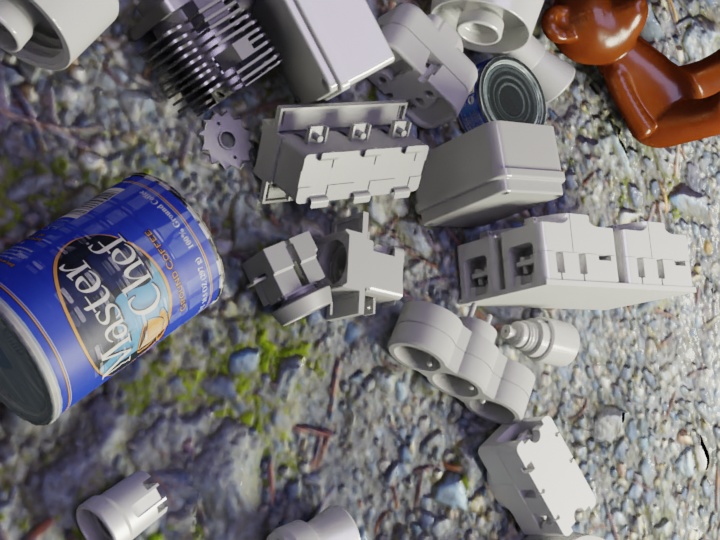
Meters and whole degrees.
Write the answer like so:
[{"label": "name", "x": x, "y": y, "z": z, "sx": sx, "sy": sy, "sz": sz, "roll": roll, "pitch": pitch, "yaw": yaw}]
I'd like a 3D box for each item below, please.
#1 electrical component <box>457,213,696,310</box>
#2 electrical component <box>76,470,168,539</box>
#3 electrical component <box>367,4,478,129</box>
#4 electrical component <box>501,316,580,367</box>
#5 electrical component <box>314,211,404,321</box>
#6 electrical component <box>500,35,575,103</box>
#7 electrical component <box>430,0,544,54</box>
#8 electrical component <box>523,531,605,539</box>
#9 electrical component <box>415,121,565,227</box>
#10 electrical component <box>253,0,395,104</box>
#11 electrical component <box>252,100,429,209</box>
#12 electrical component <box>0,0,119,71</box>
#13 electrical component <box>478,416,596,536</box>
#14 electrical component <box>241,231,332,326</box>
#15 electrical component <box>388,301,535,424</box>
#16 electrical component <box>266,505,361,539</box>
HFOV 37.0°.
[{"label": "electrical component", "x": 0.189, "y": -0.005, "z": 0.940, "sx": 0.186, "sy": 0.105, "sz": 0.060, "roll": 3, "pitch": 78, "yaw": -36}, {"label": "electrical component", "x": -0.154, "y": 0.157, "z": 0.697, "sx": 0.046, "sy": 0.040, "sz": 0.040, "roll": -34, "pitch": 100, "yaw": -42}, {"label": "electrical component", "x": 0.050, "y": -0.174, "z": 0.909, "sx": 0.095, "sy": 0.054, "sz": 0.059, "roll": 41, "pitch": 59, "yaw": -22}, {"label": "electrical component", "x": 0.157, "y": 0.060, "z": 0.944, "sx": 0.078, "sy": 0.040, "sz": 0.040, "roll": 14, "pitch": 72, "yaw": -33}, {"label": "electrical component", "x": 0.000, "y": 0.000, "z": 0.842, "sx": 0.064, "sy": 0.042, "sz": 0.081, "roll": 14, "pitch": 73, "yaw": -37}, {"label": "electrical component", "x": 0.163, "y": -0.193, "z": 1.005, "sx": 0.065, "sy": 0.044, "sz": 0.044, "roll": 39, "pitch": 60, "yaw": -17}, {"label": "electrical component", "x": 0.111, "y": -0.234, "z": 0.941, "sx": 0.099, "sy": 0.099, "sz": 0.064, "roll": 24, "pitch": 73, "yaw": -30}, {"label": "electrical component", "x": 0.181, "y": 0.272, "z": 0.901, "sx": 0.108, "sy": 0.060, "sz": 0.108, "roll": 9, "pitch": 75, "yaw": -35}, {"label": "electrical component", "x": 0.104, "y": -0.076, "z": 0.890, "sx": 0.078, "sy": 0.113, "sz": 0.057, "roll": 0, "pitch": 77, "yaw": -36}, {"label": "electrical component", "x": -0.034, "y": -0.185, "z": 0.811, "sx": 0.056, "sy": 0.109, "sz": 0.108, "roll": -30, "pitch": 99, "yaw": -13}, {"label": "electrical component", "x": -0.012, "y": -0.086, "z": 0.830, "sx": 0.121, "sy": 0.063, "sz": 0.078, "roll": -9, "pitch": 126, "yaw": -37}, {"label": "electrical component", "x": -0.216, "y": -0.174, "z": 0.684, "sx": 0.108, "sy": 0.108, "sz": 0.060, "roll": 40, "pitch": 66, "yaw": -23}, {"label": "electrical component", "x": 0.145, "y": 0.173, "z": 0.901, "sx": 0.050, "sy": 0.056, "sz": 0.089, "roll": -37, "pitch": 102, "yaw": -36}, {"label": "electrical component", "x": -0.051, "y": 0.008, "z": 0.801, "sx": 0.066, "sy": 0.048, "sz": 0.055, "roll": -24, "pitch": 87, "yaw": -37}, {"label": "electrical component", "x": 0.090, "y": 0.063, "z": 0.887, "sx": 0.138, "sy": 0.052, "sz": 0.073, "roll": 36, "pitch": 61, "yaw": -25}, {"label": "electrical component", "x": -0.034, "y": 0.198, "z": 0.771, "sx": 0.055, "sy": 0.045, "sz": 0.045, "roll": -14, "pitch": 88, "yaw": -37}]
